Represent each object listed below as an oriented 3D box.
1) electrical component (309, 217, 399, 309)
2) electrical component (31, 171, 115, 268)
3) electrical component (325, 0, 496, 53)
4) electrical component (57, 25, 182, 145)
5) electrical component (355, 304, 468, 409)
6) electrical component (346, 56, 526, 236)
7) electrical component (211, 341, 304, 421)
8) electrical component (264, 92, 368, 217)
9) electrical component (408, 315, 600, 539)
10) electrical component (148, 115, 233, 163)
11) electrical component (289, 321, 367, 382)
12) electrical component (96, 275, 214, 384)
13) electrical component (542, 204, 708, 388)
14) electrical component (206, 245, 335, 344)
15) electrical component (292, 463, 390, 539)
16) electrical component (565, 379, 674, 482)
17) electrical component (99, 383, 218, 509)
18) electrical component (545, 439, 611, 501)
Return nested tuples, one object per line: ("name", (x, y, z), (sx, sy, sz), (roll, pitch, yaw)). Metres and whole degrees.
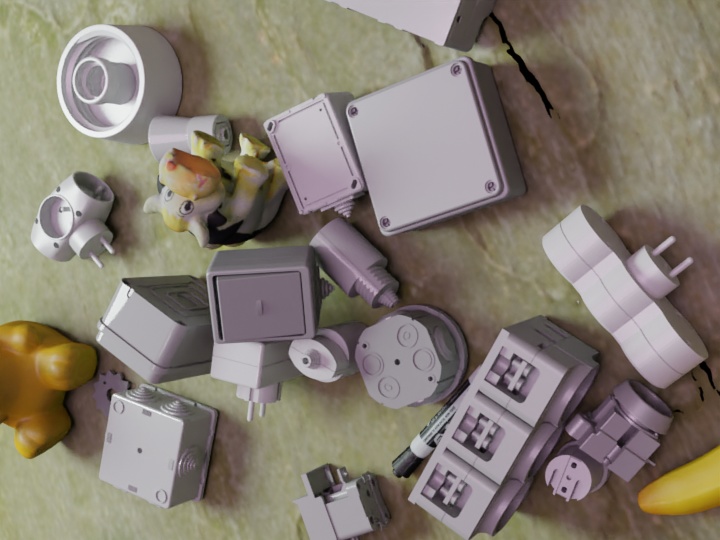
("electrical component", (0.000, 0.000, 0.865), (0.081, 0.043, 0.043), (44, 112, 17))
("electrical component", (-0.256, -0.037, 0.993), (0.079, 0.044, 0.077), (47, 112, 16))
("electrical component", (0.028, -0.234, 0.821), (0.150, 0.062, 0.089), (27, 106, 23))
("electrical component", (-0.220, -0.166, 0.954), (0.108, 0.060, 0.108), (2, 95, 27))
("electrical component", (0.040, 0.069, 0.846), (0.080, 0.051, 0.080), (2, 95, 27))
("electrical component", (0.057, -0.092, 0.821), (0.109, 0.056, 0.108), (-18, 86, 27))
("electrical component", (-0.082, 0.087, 0.892), (0.047, 0.083, 0.075), (11, 99, 26))
("electrical component", (-0.023, -0.089, 0.865), (0.062, 0.061, 0.096), (-21, 91, 26))
("electrical component", (0.111, 0.116, 0.792), (0.062, 0.089, 0.150), (33, 108, 21))
("electrical component", (-0.144, -0.115, 0.932), (0.065, 0.044, 0.044), (-2, 93, 23))
("electrical component", (-0.023, 0.067, 0.861), (0.043, 0.081, 0.043), (2, 95, 27))
("electrical component", (-0.158, 0.049, 0.911), (0.078, 0.113, 0.057), (34, 105, 21))
("electrical component", (0.199, 0.007, 0.758), (0.074, 0.052, 0.138), (-42, 75, 23))
("electrical component", (-0.068, 0.020, 0.838), (0.096, 0.061, 0.061), (-3, 108, 2))
("electrical component", (-0.013, 0.199, 0.889), (0.064, 0.042, 0.081), (-23, 84, 25))
("electrical component", (0.191, 0.112, 0.772), (0.066, 0.048, 0.055), (35, 108, -5))
("electrical component", (-0.184, 0.158, 0.969), (0.100, 0.048, 0.099), (16, 100, 27))
("electrical component", (0.160, 0.148, 0.793), (0.040, 0.046, 0.040), (2, 95, 27))
